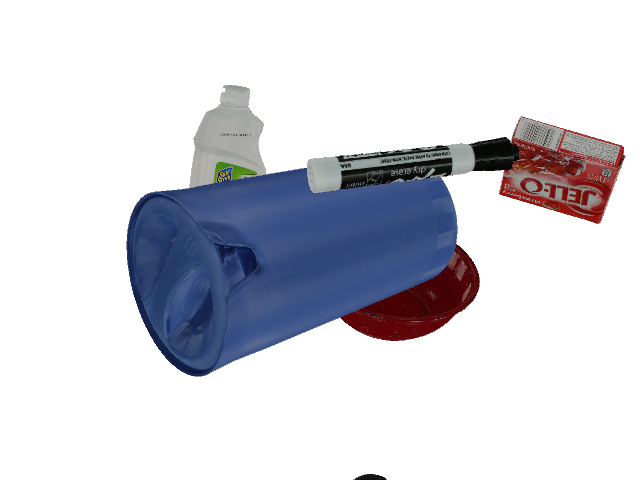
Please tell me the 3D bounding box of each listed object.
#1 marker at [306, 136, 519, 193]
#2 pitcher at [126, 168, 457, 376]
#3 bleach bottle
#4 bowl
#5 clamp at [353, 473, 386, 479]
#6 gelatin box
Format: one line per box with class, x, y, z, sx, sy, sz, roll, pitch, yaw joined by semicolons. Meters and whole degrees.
marker;0.053;-0.043;0.595;0.121;0.020;0.020;-8;1;-11
pitcher;-0.021;0.008;0.820;0.242;0.145;0.149;-16;41;-36
bleach bottle;-0.096;-0.045;1.181;0.102;0.251;0.068;-3;19;-31
bowl;0.066;0.045;1.008;0.162;0.055;0.162;6;34;-4
clamp;-0.041;0.207;0.653;0.210;0.036;0.164;-3;27;2
gelatin box;0.197;-0.056;0.878;0.089;0.030;0.073;19;-34;13
